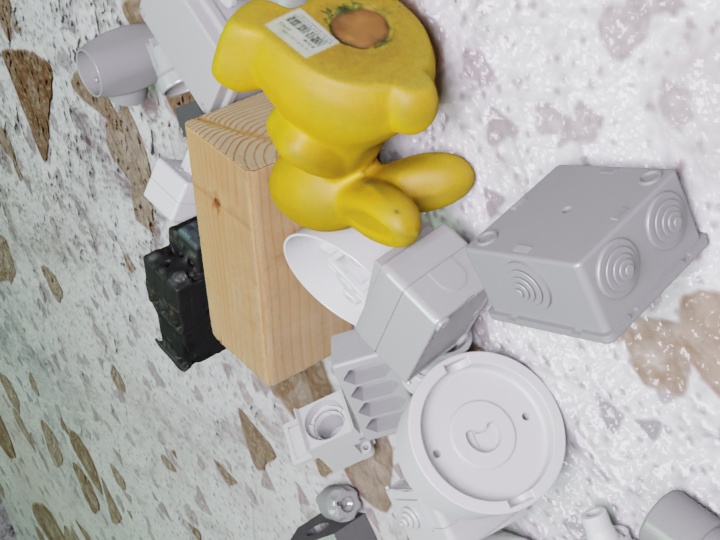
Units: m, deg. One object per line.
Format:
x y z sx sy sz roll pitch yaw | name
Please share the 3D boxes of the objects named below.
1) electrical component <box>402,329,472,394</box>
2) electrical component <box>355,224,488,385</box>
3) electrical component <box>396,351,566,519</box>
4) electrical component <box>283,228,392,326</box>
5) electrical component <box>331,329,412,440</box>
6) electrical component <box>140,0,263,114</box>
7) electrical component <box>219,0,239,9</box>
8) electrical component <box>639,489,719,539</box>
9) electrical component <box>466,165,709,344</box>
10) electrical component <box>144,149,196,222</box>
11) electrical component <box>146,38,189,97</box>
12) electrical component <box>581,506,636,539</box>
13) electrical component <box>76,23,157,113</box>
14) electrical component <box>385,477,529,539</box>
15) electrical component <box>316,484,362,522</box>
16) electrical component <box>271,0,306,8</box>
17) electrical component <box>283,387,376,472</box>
0.053 0.061 0.772 0.045 0.045 0.055 46 147 27 | electrical component
0.039 0.023 0.701 0.061 0.062 0.096 46 147 17 | electrical component
0.076 0.115 0.723 0.108 0.108 0.060 56 156 12 | electrical component
0.000 0.000 0.780 0.099 0.064 0.099 45 158 24 | electrical component
0.012 0.074 0.839 0.075 0.047 0.083 -94 -15 -54 | electrical component
-0.113 -0.185 0.820 0.113 0.057 0.078 57 150 10 | electrical component
-0.092 -0.246 0.747 0.099 0.048 0.099 47 147 25 | electrical component
0.200 0.163 0.629 0.078 0.040 0.040 36 141 38 | electrical component
0.116 -0.013 0.562 0.100 0.100 0.048 11 135 54 | electrical component
-0.140 -0.085 0.943 0.047 0.066 0.076 41 115 34 | electrical component
-0.159 -0.177 0.918 0.040 0.040 0.046 -26 85 60 | electrical component
0.163 0.186 0.703 0.043 0.043 0.062 -11 103 59 | electrical component
-0.207 -0.173 0.956 0.043 0.077 0.079 47 147 25 | electrical component
0.069 0.168 0.781 0.062 0.096 0.061 -20 97 60 | electrical component
-0.025 0.223 1.035 0.061 0.035 0.035 -15 101 62 | electrical component
-0.044 -0.189 0.722 0.045 0.045 0.055 38 142 36 | electrical component
-0.020 0.140 0.922 0.063 0.081 0.042 57 -169 -51 | electrical component
